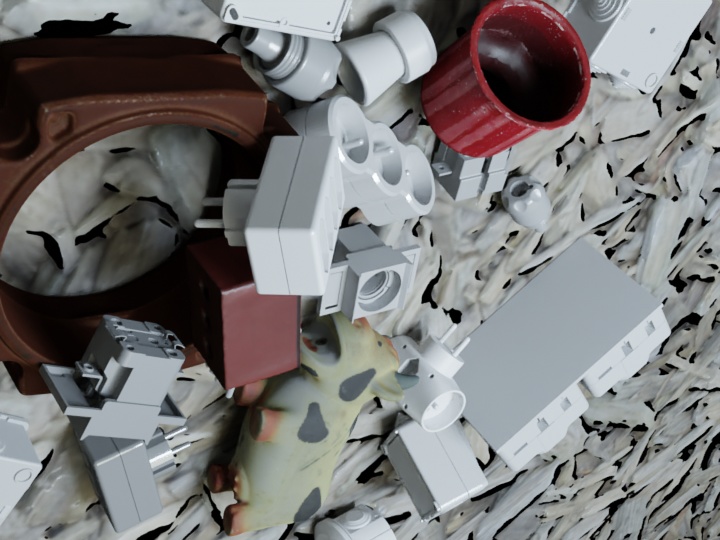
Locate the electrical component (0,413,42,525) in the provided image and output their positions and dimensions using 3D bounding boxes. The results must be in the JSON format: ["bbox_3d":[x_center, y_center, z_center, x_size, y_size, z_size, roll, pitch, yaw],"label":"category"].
[{"bbox_3d":[-0.270,0.137,0.705,0.100,0.048,0.099,26,106,-47],"label":"electrical component"}]

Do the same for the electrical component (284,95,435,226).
[{"bbox_3d":[-0.013,-0.067,0.731,0.074,0.052,0.138,-13,159,29],"label":"electrical component"}]

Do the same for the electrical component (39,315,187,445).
[{"bbox_3d":[-0.137,0.062,0.623,0.081,0.042,0.063,14,111,-44],"label":"electrical component"}]

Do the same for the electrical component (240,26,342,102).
[{"bbox_3d":[-0.045,-0.132,0.659,0.062,0.043,0.043,22,109,-45],"label":"electrical component"}]

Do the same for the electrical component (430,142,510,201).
[{"bbox_3d":[0.085,-0.087,0.797,0.066,0.048,0.055,-15,139,-28],"label":"electrical component"}]

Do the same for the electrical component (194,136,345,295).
[{"bbox_3d":[-0.053,-0.031,0.593,0.076,0.083,0.047,1,133,9],"label":"electrical component"}]

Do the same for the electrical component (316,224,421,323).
[{"bbox_3d":[0.000,0.000,0.789,0.081,0.064,0.042,-13,130,-30],"label":"electrical component"}]

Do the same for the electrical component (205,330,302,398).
[{"bbox_3d":[-0.087,0.055,0.765,0.047,0.065,0.076,1,123,-38],"label":"electrical component"}]

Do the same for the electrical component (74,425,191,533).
[{"bbox_3d":[-0.160,0.137,0.792,0.076,0.047,0.083,-23,135,-21],"label":"electrical component"}]

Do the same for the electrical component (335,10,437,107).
[{"bbox_3d":[0.016,-0.138,0.700,0.055,0.045,0.045,-31,137,-14],"label":"electrical component"}]

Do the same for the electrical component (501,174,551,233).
[{"bbox_3d":[0.139,-0.050,0.878,0.035,0.035,0.061,-43,141,0],"label":"electrical component"}]

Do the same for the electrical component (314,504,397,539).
[{"bbox_3d":[-0.003,0.260,0.993,0.051,0.080,0.080,-22,135,-30],"label":"electrical component"}]

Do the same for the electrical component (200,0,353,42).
[{"bbox_3d":[-0.043,-0.174,0.612,0.096,0.061,0.061,1,123,-38],"label":"electrical component"}]

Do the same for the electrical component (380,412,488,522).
[{"bbox_3d":[0.065,0.166,0.962,0.061,0.096,0.061,-23,164,-21],"label":"electrical component"}]

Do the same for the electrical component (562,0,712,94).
[{"bbox_3d":[0.204,-0.188,0.805,0.100,0.048,0.099,14,115,-42],"label":"electrical component"}]

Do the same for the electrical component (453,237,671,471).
[{"bbox_3d":[0.168,0.076,0.951,0.186,0.105,0.060,-41,139,-2],"label":"electrical component"}]

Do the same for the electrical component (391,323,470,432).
[{"bbox_3d":[0.060,0.080,0.892,0.079,0.077,0.043,-50,138,8],"label":"electrical component"}]
